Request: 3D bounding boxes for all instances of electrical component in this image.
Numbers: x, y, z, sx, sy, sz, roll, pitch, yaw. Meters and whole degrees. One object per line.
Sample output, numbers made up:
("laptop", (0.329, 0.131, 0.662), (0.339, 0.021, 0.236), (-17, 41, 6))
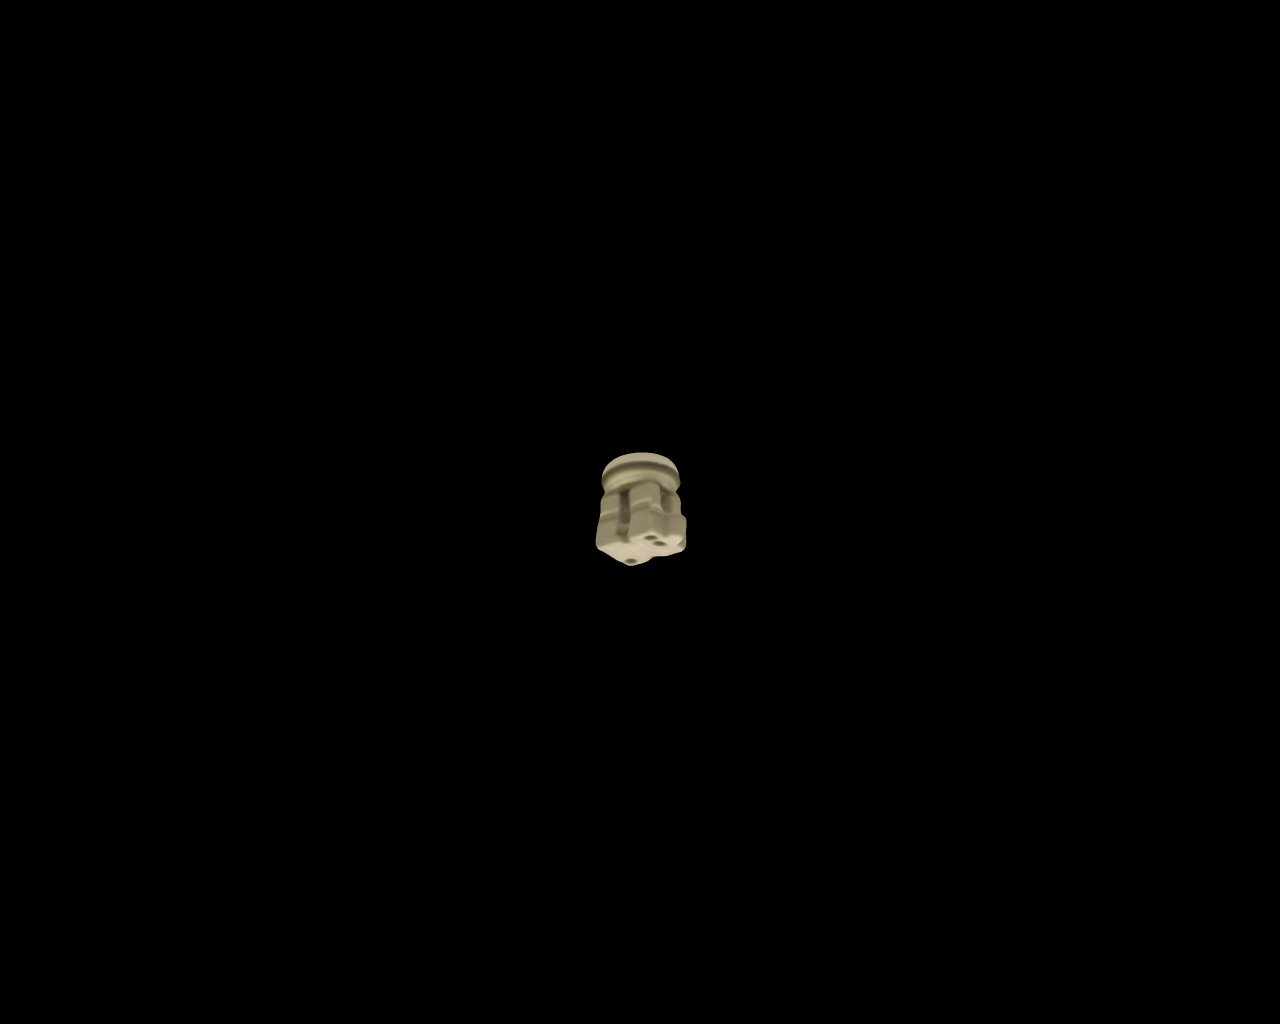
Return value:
("electrical component", (0.001, -0.003, 0.650), (0.066, 0.055, 0.048), (-18, -32, 31))
